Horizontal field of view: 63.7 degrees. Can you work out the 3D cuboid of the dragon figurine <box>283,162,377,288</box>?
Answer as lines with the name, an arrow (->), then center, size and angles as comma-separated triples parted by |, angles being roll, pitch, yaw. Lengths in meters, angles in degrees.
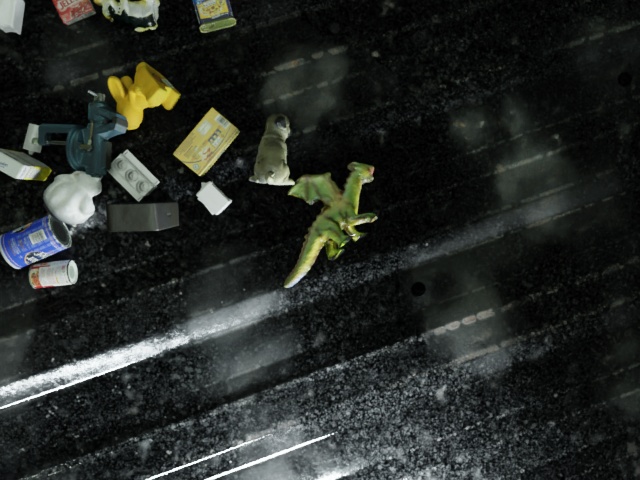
dragon figurine -> 0.004, -0.074, 1.466 | 0.411, 0.121, 0.244 | -36, 79, -4

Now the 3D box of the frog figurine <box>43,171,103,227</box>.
frog figurine -> -0.648, -0.123, 1.378 | 0.158, 0.122, 0.138 | -38, 77, 10
